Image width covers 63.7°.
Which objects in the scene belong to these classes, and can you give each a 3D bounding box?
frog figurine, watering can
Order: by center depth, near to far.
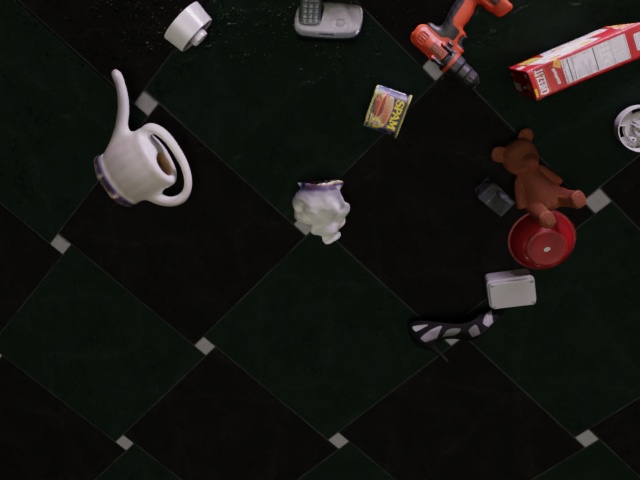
[{"bbox_3d":[0.004,-0.063,1.260,0.137,0.123,0.158,-6,99,-10],"label":"frog figurine"},{"bbox_3d":[-0.463,-0.221,1.270,0.223,0.106,0.344,-27,106,17],"label":"watering can"}]
